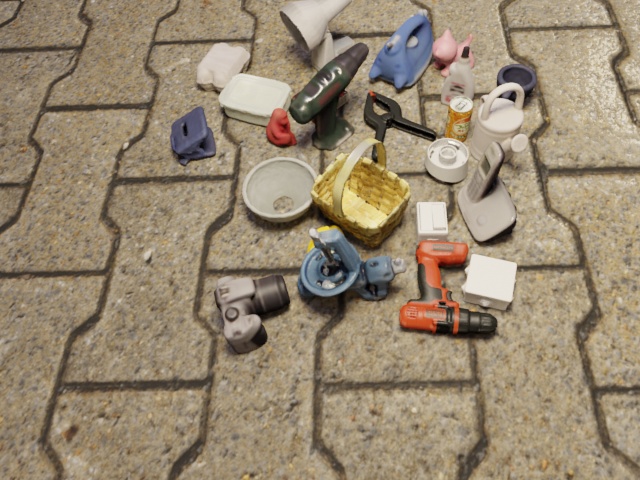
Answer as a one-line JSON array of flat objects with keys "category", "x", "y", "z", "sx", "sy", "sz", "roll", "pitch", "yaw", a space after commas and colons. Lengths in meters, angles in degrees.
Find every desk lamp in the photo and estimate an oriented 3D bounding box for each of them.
[{"category": "desk lamp", "x": 0.010, "y": -0.530, "z": 1.448, "sx": 0.203, "sy": 0.214, "sz": 0.117, "roll": -31, "pitch": 60, "yaw": -15}]

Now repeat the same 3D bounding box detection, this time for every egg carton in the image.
[{"category": "egg carton", "x": -0.254, "y": -0.452, "z": 1.503, "sx": 0.107, "sy": 0.069, "sz": 0.150, "roll": 17, "pitch": 60, "yaw": 14}]

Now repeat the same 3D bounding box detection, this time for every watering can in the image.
[{"category": "watering can", "x": 0.399, "y": -0.260, "z": 1.258, "sx": 0.101, "sy": 0.194, "sz": 0.172, "roll": -35, "pitch": 61, "yaw": -17}]

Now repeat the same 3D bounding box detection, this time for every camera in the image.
[{"category": "camera", "x": -0.126, "y": 0.123, "z": 1.105, "sx": 0.137, "sy": 0.101, "sz": 0.143, "roll": -16, "pitch": 58, "yaw": -6}]

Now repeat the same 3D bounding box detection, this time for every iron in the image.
[{"category": "iron", "x": 0.227, "y": -0.509, "z": 1.462, "sx": 0.118, "sy": 0.141, "sz": 0.259, "roll": 26, "pitch": 63, "yaw": 20}]

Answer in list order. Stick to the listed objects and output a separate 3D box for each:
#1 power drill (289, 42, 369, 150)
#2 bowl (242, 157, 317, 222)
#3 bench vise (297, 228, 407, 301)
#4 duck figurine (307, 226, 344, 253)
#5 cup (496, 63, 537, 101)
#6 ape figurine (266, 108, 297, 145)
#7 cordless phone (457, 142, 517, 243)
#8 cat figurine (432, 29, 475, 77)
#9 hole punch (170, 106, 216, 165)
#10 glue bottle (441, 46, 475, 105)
[{"category": "power drill", "x": 0.028, "y": -0.316, "z": 1.313, "sx": 0.075, "sy": 0.209, "sz": 0.230, "roll": 37, "pitch": 67, "yaw": 25}, {"category": "bowl", "x": -0.083, "y": -0.098, "z": 1.260, "sx": 0.167, "sy": 0.075, "sz": 0.167, "roll": -2, "pitch": 57, "yaw": 3}, {"category": "bench vise", "x": 0.053, "y": 0.032, "z": 1.080, "sx": 0.207, "sy": 0.220, "sz": 0.121, "roll": -18, "pitch": 58, "yaw": -7}, {"category": "duck figurine", "x": 0.011, "y": 0.004, "z": 1.181, "sx": 0.077, "sy": 0.086, "sz": 0.105, "roll": 26, "pitch": 63, "yaw": 19}, {"category": "cup", "x": 0.458, "y": -0.350, "z": 1.371, "sx": 0.091, "sy": 0.095, "sz": 0.118, "roll": 26, "pitch": 63, "yaw": 19}, {"category": "ape figurine", "x": -0.094, "y": -0.274, "z": 1.364, "sx": 0.076, "sy": 0.092, "sz": 0.078, "roll": 8, "pitch": 58, "yaw": 10}, {"category": "cordless phone", "x": 0.348, "y": -0.096, "z": 1.162, "sx": 0.094, "sy": 0.185, "sz": 0.147, "roll": -15, "pitch": 57, "yaw": -5}, {"category": "cat figurine", "x": 0.334, "y": -0.482, "z": 1.451, "sx": 0.128, "sy": 0.118, "sz": 0.067, "roll": -24, "pitch": 59, "yaw": -11}, {"category": "hole punch", "x": -0.308, "y": -0.250, "z": 1.364, "sx": 0.101, "sy": 0.091, "sz": 0.108, "roll": -15, "pitch": 57, "yaw": -5}, {"category": "glue bottle", "x": 0.334, "y": -0.388, "z": 1.358, "sx": 0.078, "sy": 0.173, "sz": 0.037, "roll": 15, "pitch": 60, "yaw": 14}]
